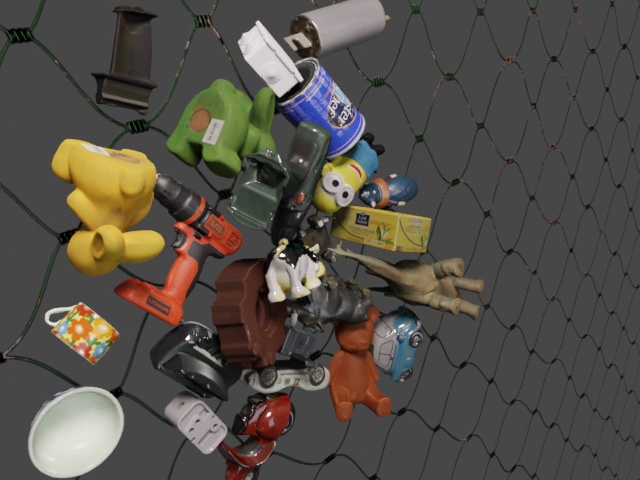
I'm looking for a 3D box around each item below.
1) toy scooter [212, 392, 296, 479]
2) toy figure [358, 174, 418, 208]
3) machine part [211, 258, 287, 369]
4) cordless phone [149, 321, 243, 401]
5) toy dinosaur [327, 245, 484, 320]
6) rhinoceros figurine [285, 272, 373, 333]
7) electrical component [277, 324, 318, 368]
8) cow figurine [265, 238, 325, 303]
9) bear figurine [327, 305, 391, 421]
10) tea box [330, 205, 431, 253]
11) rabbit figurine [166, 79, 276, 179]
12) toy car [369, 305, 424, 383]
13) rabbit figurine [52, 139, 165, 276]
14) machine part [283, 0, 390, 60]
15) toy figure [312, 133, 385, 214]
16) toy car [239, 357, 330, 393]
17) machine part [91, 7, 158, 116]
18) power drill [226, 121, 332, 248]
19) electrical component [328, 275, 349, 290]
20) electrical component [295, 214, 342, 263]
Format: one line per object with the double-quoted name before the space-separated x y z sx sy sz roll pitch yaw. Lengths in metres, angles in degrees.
"toy scooter" -0.128 0.337 0.936 0.135 0.075 0.184 40 76 -38
"toy figure" 0.134 -0.095 1.093 0.154 0.064 0.057 -12 145 -35
"machine part" -0.106 0.114 0.857 0.179 0.056 0.179 -7 90 -71
"cordless phone" -0.170 0.152 0.870 0.146 0.089 0.184 47 56 -37
"toy dinosaur" 0.193 0.086 1.081 0.470 0.199 0.105 31 69 -51
"rhinoceros figurine" 0.007 0.118 0.997 0.190 0.073 0.112 7 104 -30
"electrical component" -0.047 0.182 0.946 0.074 0.119 0.047 27 81 -39
"cow figurine" -0.041 0.039 0.896 0.167 0.068 0.098 -32 109 -72
"bear figurine" 0.076 0.236 1.062 0.120 0.132 0.195 2 104 -18
"tea box" 0.111 -0.023 1.011 0.098 0.170 0.068 2 97 -44
"rabbit figurine" -0.130 -0.160 0.829 0.170 0.121 0.159 29 72 -60
"toy car" 0.149 0.222 1.152 0.103 0.109 0.161 5 108 -20
"rabbit figurine" -0.271 -0.026 0.701 0.122 0.163 0.173 6 112 -54
"machine part" 0.033 -0.370 0.935 0.243 0.079 0.079 -31 118 -32
"toy figure" 0.050 -0.120 0.998 0.082 0.089 0.180 35 58 4
"toy car" -0.068 0.241 0.967 0.201 0.074 0.056 10 91 -42
"machine part" -0.259 -0.245 0.726 0.084 0.039 0.138 8 95 -37
"power drill" -0.059 -0.070 0.837 0.207 0.086 0.231 -19 136 -64
"electrical component" 0.025 0.099 1.056 0.094 0.021 0.063 -17 109 -32
"electrical component" -0.002 -0.001 0.998 0.078 0.045 0.102 -31 118 -35
